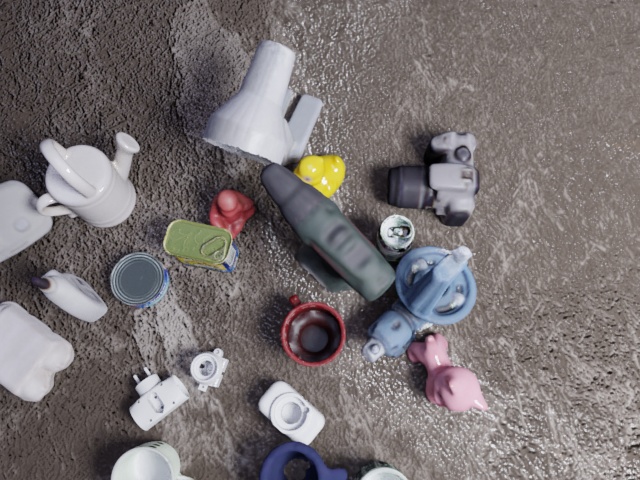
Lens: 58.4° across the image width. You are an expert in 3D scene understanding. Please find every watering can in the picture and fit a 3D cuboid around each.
[{"bbox_3d":[-0.358,-0.100,0.877,0.101,0.194,0.173,30,77,10],"label":"watering can"}]

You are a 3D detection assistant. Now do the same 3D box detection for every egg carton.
[{"bbox_3d":[-0.454,0.169,0.869,0.150,0.069,0.107,32,78,10],"label":"egg carton"}]

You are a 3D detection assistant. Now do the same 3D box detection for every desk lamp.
[{"bbox_3d":[-0.083,-0.193,0.885,0.118,0.213,0.203,19,76,7],"label":"desk lamp"}]

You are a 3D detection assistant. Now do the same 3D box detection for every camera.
[{"bbox_3d":[0.177,-0.102,0.911,0.136,0.101,0.143,2,74,2],"label":"camera"}]

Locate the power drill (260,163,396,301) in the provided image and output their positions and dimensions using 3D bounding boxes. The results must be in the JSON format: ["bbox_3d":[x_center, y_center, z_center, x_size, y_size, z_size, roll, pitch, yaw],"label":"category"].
[{"bbox_3d":[0.008,0.003,0.830,0.229,0.208,0.076,42,80,12],"label":"power drill"}]

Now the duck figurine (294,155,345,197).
[{"bbox_3d":[-0.008,-0.109,0.926,0.104,0.086,0.077,-31,76,-7],"label":"duck figurine"}]

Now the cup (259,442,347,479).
[{"bbox_3d":[-0.021,0.326,0.799,0.117,0.095,0.091,-4,74,1],"label":"cup"}]

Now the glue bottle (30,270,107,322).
[{"bbox_3d":[-0.375,0.075,0.839,0.037,0.173,0.078,-42,77,-9],"label":"glue bottle"}]

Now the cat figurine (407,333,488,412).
[{"bbox_3d":[0.182,0.193,0.819,0.067,0.118,0.127,-25,75,-5],"label":"cat figurine"}]

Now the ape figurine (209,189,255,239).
[{"bbox_3d":[-0.144,-0.051,0.910,0.078,0.092,0.076,-16,74,-3],"label":"ape figurine"}]

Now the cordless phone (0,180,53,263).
[{"bbox_3d":[-0.515,-0.041,0.870,0.147,0.185,0.094,-36,76,-8],"label":"cordless phone"}]

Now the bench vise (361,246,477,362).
[{"bbox_3d":[0.149,0.091,0.796,0.121,0.220,0.207,26,77,9],"label":"bench vise"}]
